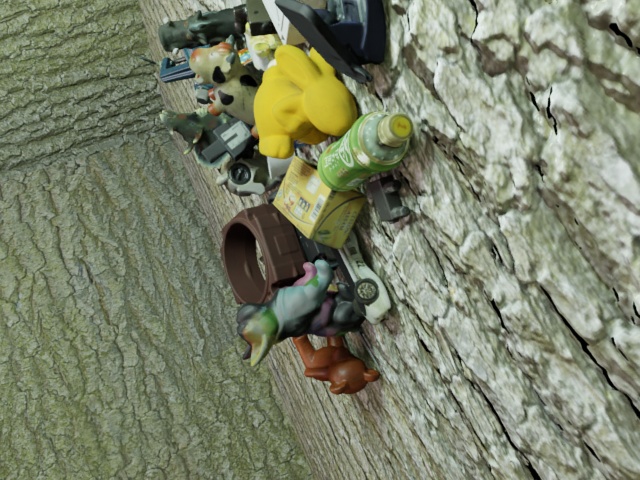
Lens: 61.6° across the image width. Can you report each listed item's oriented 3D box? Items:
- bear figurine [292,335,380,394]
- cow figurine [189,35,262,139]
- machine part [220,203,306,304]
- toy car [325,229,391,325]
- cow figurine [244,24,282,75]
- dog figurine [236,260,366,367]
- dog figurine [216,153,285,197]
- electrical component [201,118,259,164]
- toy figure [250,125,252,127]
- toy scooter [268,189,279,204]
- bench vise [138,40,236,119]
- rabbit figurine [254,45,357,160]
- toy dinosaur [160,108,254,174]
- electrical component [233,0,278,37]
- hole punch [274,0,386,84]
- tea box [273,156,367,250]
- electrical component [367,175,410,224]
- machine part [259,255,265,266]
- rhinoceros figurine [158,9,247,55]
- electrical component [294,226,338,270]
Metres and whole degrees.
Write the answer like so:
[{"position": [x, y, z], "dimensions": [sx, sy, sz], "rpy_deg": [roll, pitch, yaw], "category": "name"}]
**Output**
[{"position": [0.030, 0.245, 1.106], "dimensions": [0.196, 0.120, 0.132], "rpy_deg": [153, 101, -72], "category": "bear figurine"}, {"position": [-0.150, -0.281, 0.979], "dimensions": [0.127, 0.194, 0.085], "rpy_deg": [-38, 43, 32], "category": "cow figurine"}, {"position": [-0.122, 0.041, 1.103], "dimensions": [0.201, 0.087, 0.201], "rpy_deg": [-33, 74, 54], "category": "machine part"}, {"position": [0.058, 0.047, 0.897], "dimensions": [0.073, 0.056, 0.202], "rpy_deg": [87, 159, -61], "category": "toy car"}, {"position": [-0.075, -0.296, 0.902], "dimensions": [0.098, 0.068, 0.167], "rpy_deg": [81, 165, -50], "category": "cow figurine"}, {"position": [-0.041, 0.150, 0.965], "dimensions": [0.191, 0.219, 0.108], "rpy_deg": [46, 165, -15], "category": "dog figurine"}, {"position": [-0.166, -0.139, 1.221], "dimensions": [0.190, 0.172, 0.121], "rpy_deg": [156, 106, -67], "category": "dog figurine"}, {"position": [-0.182, -0.198, 1.096], "dimensions": [0.075, 0.119, 0.048], "rpy_deg": [48, 174, -1], "category": "electrical component"}, {"position": [-0.138, -0.272, 1.144], "dimensions": [0.058, 0.064, 0.154], "rpy_deg": [55, 159, -1], "category": "toy figure"}, {"position": [-0.059, -0.023, 1.165], "dimensions": [0.183, 0.075, 0.135], "rpy_deg": [97, 148, -63], "category": "toy scooter"}, {"position": [-0.267, -0.377, 1.161], "dimensions": [0.128, 0.241, 0.223], "rpy_deg": [20, -109, -57], "category": "bench vise"}, {"position": [-0.010, -0.199, 0.777], "dimensions": [0.173, 0.122, 0.162], "rpy_deg": [21, 120, 51], "category": "rabbit figurine"}, {"position": [-0.224, -0.211, 1.306], "dimensions": [0.404, 0.131, 0.192], "rpy_deg": [53, -155, -63], "category": "toy dinosaur"}, {"position": [-0.081, -0.341, 0.829], "dimensions": [0.045, 0.102, 0.078], "rpy_deg": [89, 165, -59], "category": "electrical component"}, {"position": [0.025, -0.256, 0.622], "dimensions": [0.115, 0.092, 0.142], "rpy_deg": [43, -178, -39], "category": "hole punch"}, {"position": [-0.005, -0.064, 0.875], "dimensions": [0.098, 0.068, 0.170], "rpy_deg": [-63, 30, 13], "category": "tea box"}, {"position": [0.091, -0.053, 0.726], "dimensions": [0.063, 0.021, 0.094], "rpy_deg": [71, 164, -4], "category": "electrical component"}, {"position": [-0.060, 0.091, 1.230], "dimensions": [0.179, 0.056, 0.179], "rpy_deg": [47, 174, 6], "category": "machine part"}, {"position": [-0.205, -0.391, 1.006], "dimensions": [0.112, 0.190, 0.073], "rpy_deg": [-112, 10, -68], "category": "rhinoceros figurine"}, {"position": [-0.002, -0.003, 1.030], "dimensions": [0.115, 0.058, 0.134], "rpy_deg": [117, 132, -71], "category": "electrical component"}]
